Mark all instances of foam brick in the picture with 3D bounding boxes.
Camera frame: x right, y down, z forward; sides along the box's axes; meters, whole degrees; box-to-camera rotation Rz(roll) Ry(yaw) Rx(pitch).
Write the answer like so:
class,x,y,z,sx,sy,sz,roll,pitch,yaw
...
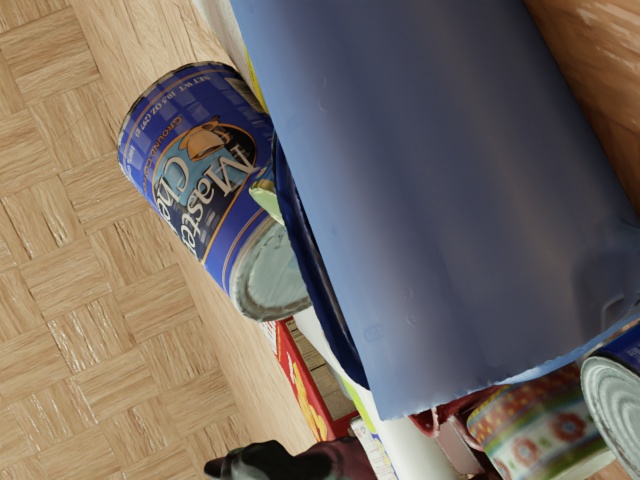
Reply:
class,x,y,z,sx,sy,sz,roll,pitch,yaw
foam brick,0.096,0.105,0.685,0.078,0.053,0.051,55,162,3

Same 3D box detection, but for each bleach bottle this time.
class,x,y,z,sx,sy,sz,roll,pitch,yaw
bleach bottle,0.079,0.168,0.833,0.251,0.068,0.103,67,173,-23

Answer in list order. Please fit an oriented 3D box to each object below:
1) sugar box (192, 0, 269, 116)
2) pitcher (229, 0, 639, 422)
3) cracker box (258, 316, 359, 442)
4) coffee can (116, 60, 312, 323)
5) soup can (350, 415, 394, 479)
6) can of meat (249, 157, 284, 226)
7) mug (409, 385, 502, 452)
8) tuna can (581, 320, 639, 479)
class,x,y,z,sx,sy,sz,roll,pitch,yaw
sugar box,-0.052,-0.164,0.674,0.176,0.048,0.093,-118,12,-45
pitcher,0.035,-0.051,0.462,0.145,0.149,0.243,32,-145,-81
cracker box,-0.001,0.146,1.197,0.214,0.072,0.164,62,168,19
coffee can,-0.049,-0.032,0.669,0.140,0.102,0.103,46,161,31
soup can,0.077,0.193,0.950,0.102,0.068,0.068,64,169,9
can of meat,0.024,-0.032,0.574,0.102,0.084,0.057,37,168,-11
mug,0.084,0.064,0.612,0.117,0.081,0.093,60,168,25
tuna can,0.149,0.076,0.449,0.086,0.033,0.086,56,167,20
